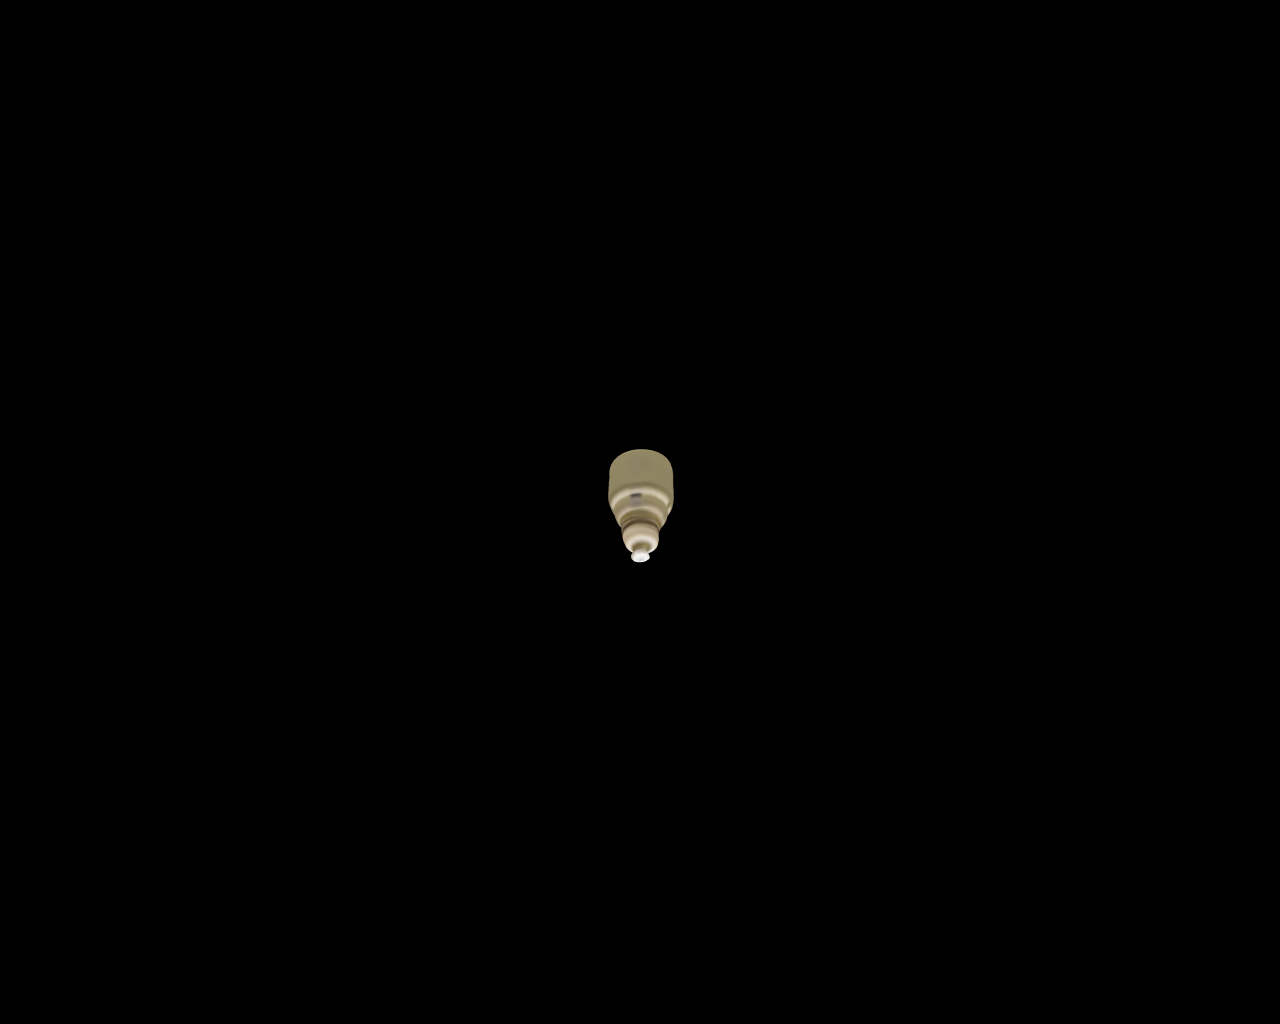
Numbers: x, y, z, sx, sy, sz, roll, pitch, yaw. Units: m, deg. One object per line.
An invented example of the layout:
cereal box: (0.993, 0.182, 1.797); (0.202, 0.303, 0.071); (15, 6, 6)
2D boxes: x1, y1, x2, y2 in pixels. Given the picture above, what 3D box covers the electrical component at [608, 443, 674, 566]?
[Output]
electrical component: (0.001, -0.003, 0.650); (0.040, 0.078, 0.040); (0, -38, 0)
